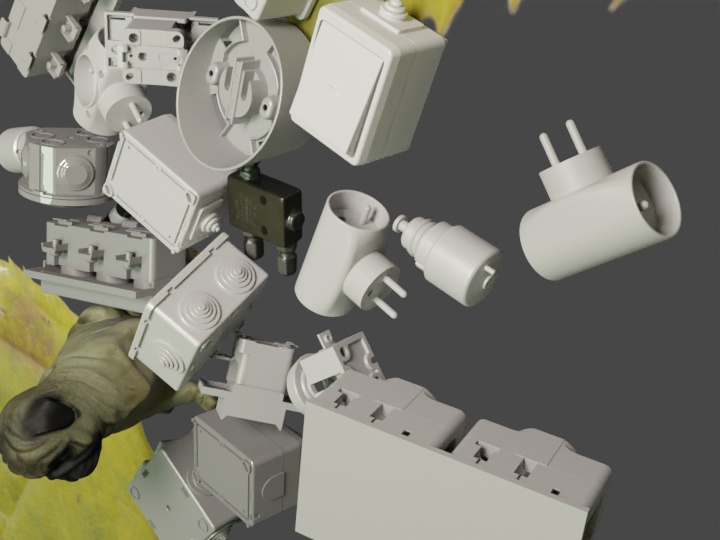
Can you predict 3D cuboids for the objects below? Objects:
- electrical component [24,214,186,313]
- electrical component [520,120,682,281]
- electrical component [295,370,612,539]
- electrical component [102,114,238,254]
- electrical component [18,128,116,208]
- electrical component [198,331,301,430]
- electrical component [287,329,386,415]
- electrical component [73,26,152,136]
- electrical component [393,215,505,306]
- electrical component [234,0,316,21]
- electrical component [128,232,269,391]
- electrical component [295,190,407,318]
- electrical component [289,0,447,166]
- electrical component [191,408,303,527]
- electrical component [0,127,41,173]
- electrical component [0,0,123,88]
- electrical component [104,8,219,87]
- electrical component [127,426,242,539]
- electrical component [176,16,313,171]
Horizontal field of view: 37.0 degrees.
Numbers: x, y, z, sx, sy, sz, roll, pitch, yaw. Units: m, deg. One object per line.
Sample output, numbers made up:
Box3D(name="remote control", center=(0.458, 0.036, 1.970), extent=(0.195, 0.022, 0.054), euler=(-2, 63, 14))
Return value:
Box3D(name="electrical component", center=(-0.197, -0.007, 0.864), extent=(0.121, 0.079, 0.063), euler=(9, 102, 31))
Box3D(name="electrical component", center=(0.123, -0.042, 0.586), extent=(0.077, 0.043, 0.079), euler=(-25, 89, 45))
Box3D(name="electrical component", center=(0.057, 0.145, 0.688), extent=(0.186, 0.060, 0.105), euler=(18, 119, 23))
Box3D(name="electrical component", center=(-0.134, -0.063, 0.808), extent=(0.096, 0.061, 0.061), euler=(40, 130, 14))
Box3D(name="electrical component", center=(-0.238, -0.084, 0.879), extent=(0.080, 0.080, 0.051), euler=(22, 115, 36))
Box3D(name="electrical component", center=(-0.077, 0.081, 0.800), extent=(0.042, 0.081, 0.063), euler=(-163, 87, -77))
Box3D(name="electrical component", center=(-0.019, 0.077, 0.765), extent=(0.055, 0.048, 0.066), euler=(-27, 88, 38))
Box3D(name="electrical component", center=(-0.185, -0.133, 0.827), extent=(0.079, 0.044, 0.077), euler=(59, 137, 29))
Box3D(name="electrical component", center=(0.053, -0.010, 0.666), extent=(0.078, 0.040, 0.040), euler=(35, 127, 28))
Box3D(name="electrical component", center=(-0.060, -0.217, 0.681), extent=(0.099, 0.048, 0.099), euler=(48, 132, 19))
Box3D(name="electrical component", center=(-0.118, 0.033, 0.795), extent=(0.048, 0.099, 0.099), euler=(40, 145, 4))
Box3D(name="electrical component", center=(0.000, 0.000, 0.716), extent=(0.079, 0.044, 0.077), euler=(41, 130, 23))
Box3D(name="electrical component", center=(0.003, -0.120, 0.652), extent=(0.062, 0.061, 0.096), euler=(38, 129, 25))
Box3D(name="electrical component", center=(-0.090, 0.146, 0.852), extent=(0.096, 0.061, 0.061), euler=(28, 125, 42))
Box3D(name="electrical component", center=(-0.285, -0.106, 0.941), extent=(0.078, 0.040, 0.040), euler=(3, 109, 42))
Box3D(name="electrical component", center=(-0.230, -0.207, 0.833), extent=(0.078, 0.063, 0.121), euler=(52, 134, 14))
Box3D(name="electrical component", center=(-0.142, -0.157, 0.762), extent=(0.081, 0.063, 0.042), euler=(3, 117, -3))
Box3D(name="electrical component", center=(-0.149, 0.196, 0.931), extent=(0.099, 0.048, 0.099), euler=(54, 133, 12))
Box3D(name="electrical component", center=(-0.074, -0.119, 0.718), extent=(0.099, 0.064, 0.099), euler=(16, 113, 42))
